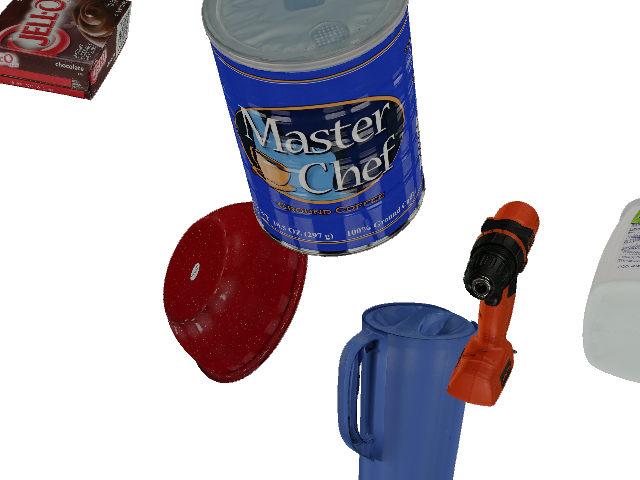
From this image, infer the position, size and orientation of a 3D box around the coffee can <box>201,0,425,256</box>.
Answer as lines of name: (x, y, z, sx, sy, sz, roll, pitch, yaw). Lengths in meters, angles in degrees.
coffee can: (0.001, -0.075, 0.573, 0.103, 0.102, 0.140, 0, -41, 10)

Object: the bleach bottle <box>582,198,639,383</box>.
bleach bottle: (0.243, 0.016, 0.716, 0.103, 0.068, 0.250, 9, 22, 20)

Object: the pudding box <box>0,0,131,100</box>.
pudding box: (-0.207, -0.159, 0.841, 0.090, 0.039, 0.113, 11, 36, 1)

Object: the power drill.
power drill: (0.173, 0.070, 1.077, 0.057, 0.188, 0.184, 16, 28, 18)

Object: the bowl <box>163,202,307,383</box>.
bowl: (-0.081, 0.032, 0.869, 0.055, 0.162, 0.162, 22, -13, -34)

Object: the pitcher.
pitcher: (0.097, 0.202, 1.238, 0.149, 0.243, 0.145, 6, 14, 7)
